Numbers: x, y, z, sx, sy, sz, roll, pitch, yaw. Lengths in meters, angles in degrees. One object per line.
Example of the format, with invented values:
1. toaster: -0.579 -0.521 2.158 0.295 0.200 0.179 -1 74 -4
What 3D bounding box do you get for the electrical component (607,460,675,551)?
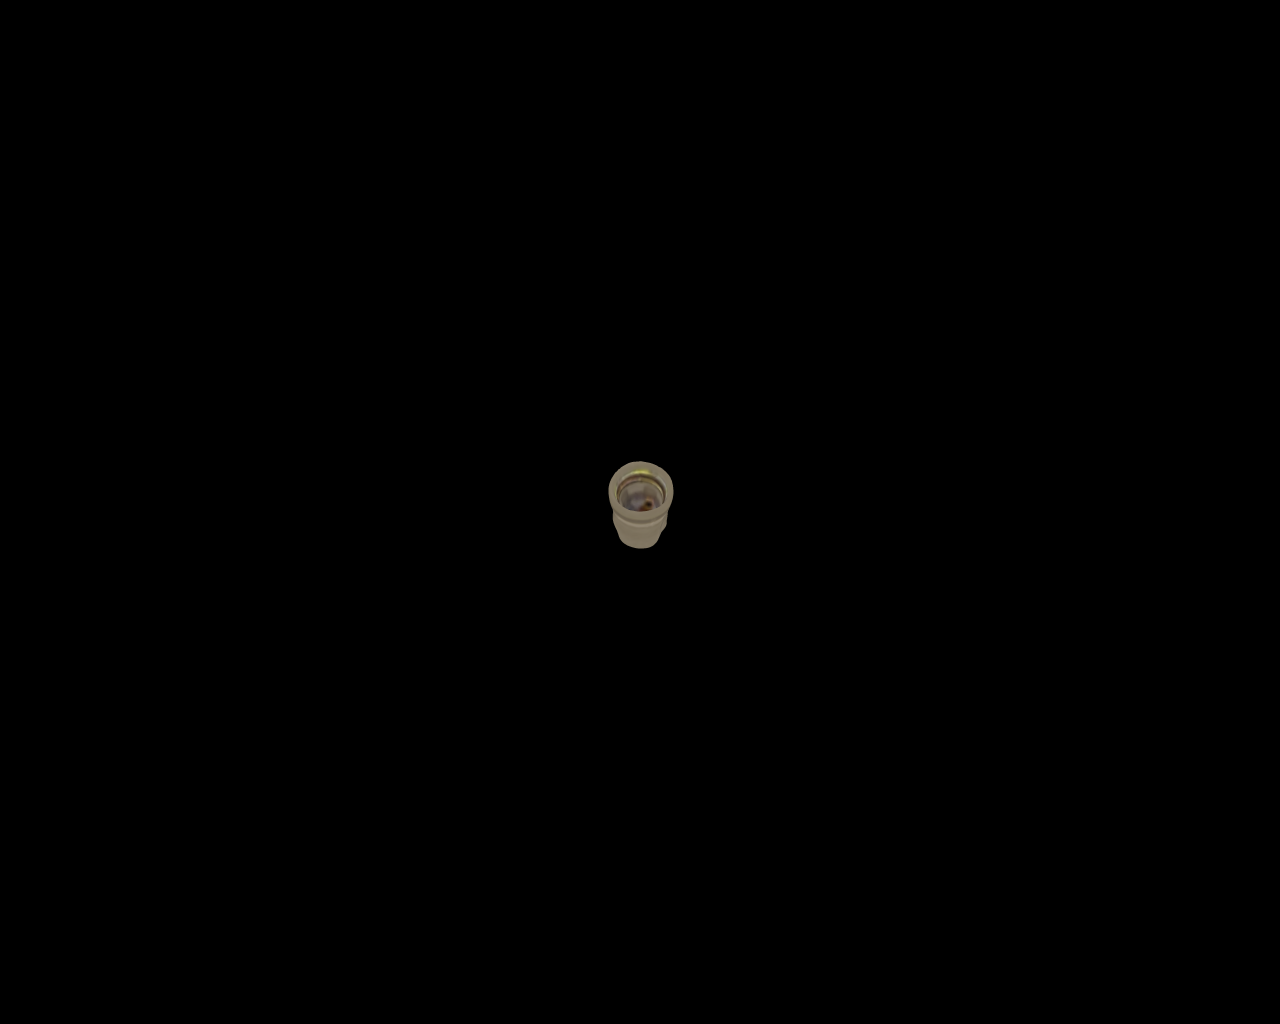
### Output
1. electrical component: 0.001 -0.003 0.650 0.040 0.040 0.046 0 -34 0
